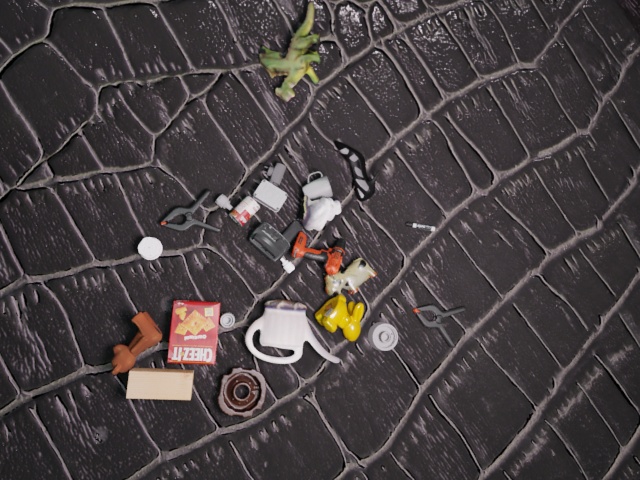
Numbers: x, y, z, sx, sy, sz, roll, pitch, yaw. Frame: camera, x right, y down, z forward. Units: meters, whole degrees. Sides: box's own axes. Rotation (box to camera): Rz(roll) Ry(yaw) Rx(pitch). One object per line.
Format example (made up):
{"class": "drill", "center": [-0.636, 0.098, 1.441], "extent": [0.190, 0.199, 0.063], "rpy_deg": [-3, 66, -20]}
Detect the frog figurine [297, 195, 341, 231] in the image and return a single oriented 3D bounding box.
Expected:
{"class": "frog figurine", "center": [0.006, -0.098, 1.941], "extent": [0.159, 0.125, 0.135], "rpy_deg": [6, 114, -19]}

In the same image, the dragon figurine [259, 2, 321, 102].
{"class": "dragon figurine", "center": [-0.120, -0.737, 2.030], "extent": [0.243, 0.121, 0.414], "rpy_deg": [-5, 81, -4]}

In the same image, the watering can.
{"class": "watering can", "center": [-0.091, 0.332, 1.854], "extent": [0.347, 0.103, 0.226], "rpy_deg": [7, 80, -10]}
